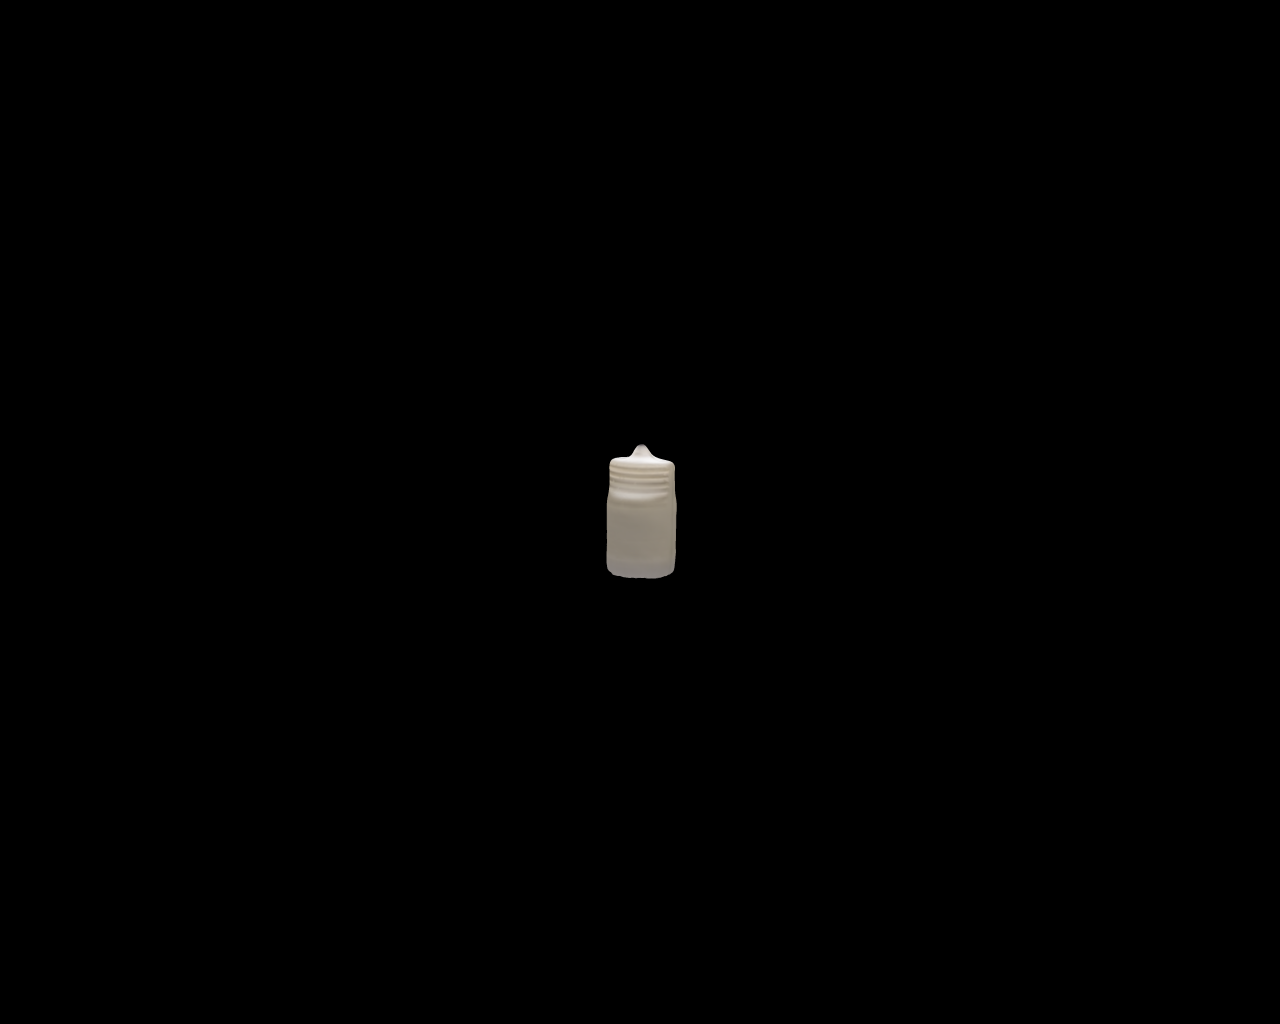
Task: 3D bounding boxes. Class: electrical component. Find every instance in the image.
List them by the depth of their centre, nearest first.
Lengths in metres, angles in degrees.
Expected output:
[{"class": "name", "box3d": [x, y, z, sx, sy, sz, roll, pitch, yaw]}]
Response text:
[{"class": "electrical component", "box3d": [0.001, -0.003, 0.650, 0.043, 0.080, 0.043, 0, 12, 0]}]
